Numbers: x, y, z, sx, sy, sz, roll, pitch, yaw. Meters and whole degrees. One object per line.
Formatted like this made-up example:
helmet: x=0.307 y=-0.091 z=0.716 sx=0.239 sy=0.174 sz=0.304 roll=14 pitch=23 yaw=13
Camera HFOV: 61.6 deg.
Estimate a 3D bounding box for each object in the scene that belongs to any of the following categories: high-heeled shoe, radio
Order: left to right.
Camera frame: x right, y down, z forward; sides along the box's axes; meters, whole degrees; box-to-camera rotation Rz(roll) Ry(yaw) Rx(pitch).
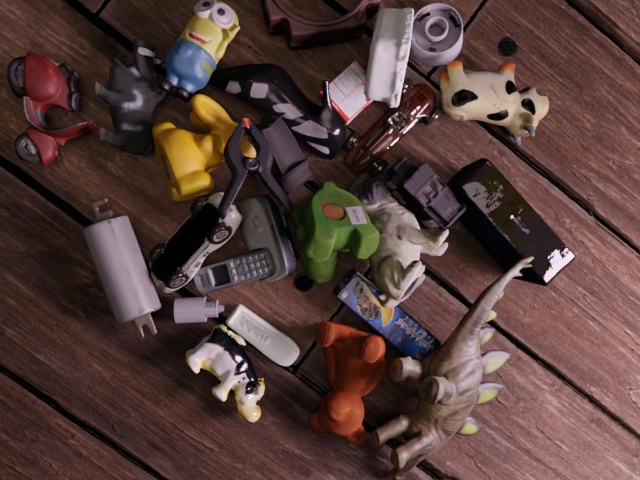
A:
high-heeled shoe: x=-0.075 y=-0.221 z=0.938 sx=0.249 sy=0.086 sz=0.145 roll=11 pitch=129 yaw=16
radio: x=0.313 y=-0.029 z=0.928 sx=0.073 sy=0.131 sz=0.229 roll=-42 pitch=94 yaw=-4

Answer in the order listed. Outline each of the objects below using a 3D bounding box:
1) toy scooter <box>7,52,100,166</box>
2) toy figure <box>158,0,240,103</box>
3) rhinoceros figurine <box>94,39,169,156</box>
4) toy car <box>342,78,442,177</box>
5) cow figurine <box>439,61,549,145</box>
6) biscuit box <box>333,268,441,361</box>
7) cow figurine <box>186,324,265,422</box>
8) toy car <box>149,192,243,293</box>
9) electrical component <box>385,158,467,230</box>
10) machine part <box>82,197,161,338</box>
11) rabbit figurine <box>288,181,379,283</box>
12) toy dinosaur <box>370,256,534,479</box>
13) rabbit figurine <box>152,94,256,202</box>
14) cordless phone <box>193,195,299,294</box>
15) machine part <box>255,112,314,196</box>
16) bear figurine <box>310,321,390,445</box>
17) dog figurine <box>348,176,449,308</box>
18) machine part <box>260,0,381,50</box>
toy scooter: x=-0.431 y=-0.216 z=0.886 sx=0.135 sy=0.075 sz=0.183 roll=-3 pitch=94 yaw=-6
toy figure: x=-0.202 y=-0.316 z=0.893 sx=0.082 sy=0.089 sz=0.180 roll=28 pitch=86 yaw=-23
rhinoceros figurine: x=-0.312 y=-0.238 z=0.897 sx=0.112 sy=0.073 sz=0.190 roll=3 pitch=91 yaw=-4
toy car: x=0.126 y=-0.198 z=0.949 sx=0.202 sy=0.053 sz=0.089 roll=-44 pitch=97 yaw=-4
cow figurine: x=0.311 y=-0.240 z=0.949 sx=0.195 sy=0.085 sz=0.127 roll=2 pitch=85 yaw=-8
biscuit box: x=0.118 y=0.137 z=0.946 sx=0.202 sy=0.063 sz=0.059 roll=40 pitch=89 yaw=-4
cow figurine: x=-0.145 y=0.228 z=0.924 sx=0.098 sy=0.068 sz=0.167 roll=-44 pitch=95 yaw=-9
toy car: x=-0.212 y=0.005 z=0.893 sx=0.201 sy=0.056 sz=0.073 roll=-45 pitch=69 yaw=18
electrical component: x=0.173 y=-0.081 z=0.923 sx=0.134 sy=0.115 sz=0.058 roll=45 pitch=84 yaw=-6
machine part: x=-0.331 y=0.049 z=0.897 sx=0.079 sy=0.079 sz=0.243 roll=-21 pitch=93 yaw=-5
rabbit figurine: x=-0.002 y=-0.003 z=0.897 sx=0.121 sy=0.170 sz=0.159 roll=-12 pitch=56 yaw=-25
toy dinosaur: x=0.215 y=0.232 z=0.893 sx=0.198 sy=0.105 sz=0.470 roll=2 pitch=119 yaw=-36
rabbit figurine: x=-0.184 y=-0.154 z=0.906 sx=0.173 sy=0.122 sz=0.162 roll=-16 pitch=83 yaw=-19
cordless phone: x=-0.139 y=0.010 z=0.918 sx=0.184 sy=0.089 sz=0.146 roll=-17 pitch=93 yaw=8
machine part: x=-0.062 y=-0.146 z=0.913 sx=0.084 sy=0.039 sz=0.138 roll=-33 pitch=118 yaw=-20
bear figurine: x=0.040 y=0.246 z=0.913 sx=0.120 sy=0.132 sz=0.195 roll=18 pitch=85 yaw=24
dog figurine: x=0.100 y=-0.001 z=0.914 sx=0.191 sy=0.121 sz=0.172 roll=35 pitch=73 yaw=20
machine part: x=-0.005 y=-0.442 z=0.917 sx=0.201 sy=0.087 sz=0.200 roll=-11 pitch=92 yaw=-4
